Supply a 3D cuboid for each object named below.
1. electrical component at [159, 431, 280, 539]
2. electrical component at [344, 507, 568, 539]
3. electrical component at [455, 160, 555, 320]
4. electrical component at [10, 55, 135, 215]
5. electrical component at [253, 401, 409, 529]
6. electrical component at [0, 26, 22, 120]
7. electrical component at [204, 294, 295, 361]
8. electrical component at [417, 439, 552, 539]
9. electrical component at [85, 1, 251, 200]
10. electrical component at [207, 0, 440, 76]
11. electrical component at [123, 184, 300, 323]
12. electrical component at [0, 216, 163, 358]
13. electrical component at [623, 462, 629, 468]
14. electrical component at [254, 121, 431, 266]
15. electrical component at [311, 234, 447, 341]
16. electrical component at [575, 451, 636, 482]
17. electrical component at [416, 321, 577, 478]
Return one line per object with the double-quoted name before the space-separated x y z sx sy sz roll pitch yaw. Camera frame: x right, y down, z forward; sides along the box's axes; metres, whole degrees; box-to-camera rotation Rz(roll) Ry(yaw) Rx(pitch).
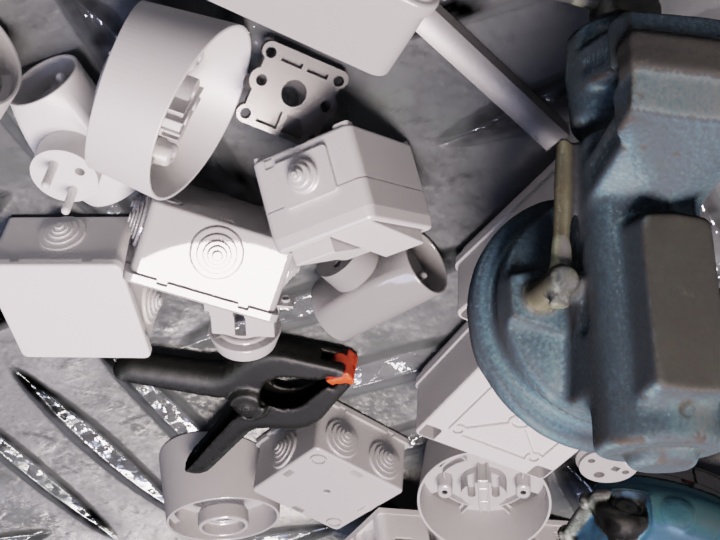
"electrical component" -0.112 0.177 0.869 0.099 0.064 0.099 -5 146 -3
"electrical component" 0.077 0.249 0.873 0.186 0.060 0.105 10 139 -26
"electrical component" 0.130 0.001 0.644 0.109 0.056 0.108 26 133 -20
"electrical component" -0.158 -0.064 0.591 0.043 0.079 0.077 -14 133 19
"electrical component" -0.023 0.150 0.823 0.100 0.048 0.100 31 132 -25
"electrical component" -0.226 -0.101 0.548 0.099 0.099 0.064 35 124 -27
"electrical component" -0.076 0.026 0.702 0.066 0.048 0.055 3 129 2
"electrical component" 0.093 0.159 0.808 0.099 0.064 0.099 3 137 3
"electrical component" -0.100 -0.087 0.552 0.064 0.099 0.099 19 135 -5
"electrical component" -0.020 -0.150 0.488 0.113 0.078 0.057 22 137 -16
"electrical component" -0.086 -0.015 0.624 0.100 0.099 0.048 17 102 -14
"electrical component" -0.182 0.011 0.695 0.100 0.048 0.099 0 136 6
"electrical component" 0.164 0.075 0.636 0.050 0.055 0.089 -22 134 22
"electrical component" -0.010 -0.038 0.585 0.062 0.061 0.096 -20 169 25
"electrical component" 0.000 0.000 0.667 0.077 0.044 0.079 -28 127 30
"electrical component" 0.174 0.116 0.761 0.045 0.055 0.045 3 136 3
"electrical component" 0.109 0.081 0.731 0.109 0.056 0.108 22 134 -16
